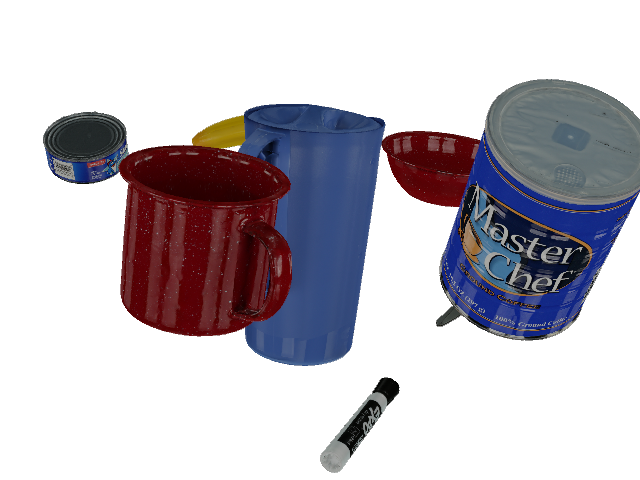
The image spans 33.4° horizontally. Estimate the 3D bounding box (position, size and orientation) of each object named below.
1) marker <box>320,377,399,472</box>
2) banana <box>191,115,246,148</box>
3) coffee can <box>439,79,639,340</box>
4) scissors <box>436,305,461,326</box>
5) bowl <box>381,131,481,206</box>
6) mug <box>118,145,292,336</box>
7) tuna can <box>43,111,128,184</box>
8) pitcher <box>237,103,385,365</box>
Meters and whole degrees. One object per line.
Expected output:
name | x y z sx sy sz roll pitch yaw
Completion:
marker | 0.034 0.142 0.842 0.020 0.020 0.121 0 22 28
banana | -0.057 -0.129 1.301 0.198 0.037 0.069 7 39 17
coffee can | 0.141 -0.017 0.687 0.102 0.103 0.140 0 -41 -9
scissors | 0.148 0.040 1.065 0.201 0.016 0.096 -11 38 -44
bowl | 0.149 -0.082 1.285 0.162 0.055 0.162 6 23 -3
mug | -0.059 0.005 0.585 0.117 0.081 0.093 26 28 36
tuna can | -0.245 -0.097 1.118 0.086 0.034 0.086 0 41 0
pitcher | -0.020 -0.005 1.027 0.149 0.243 0.145 1 18 -11
